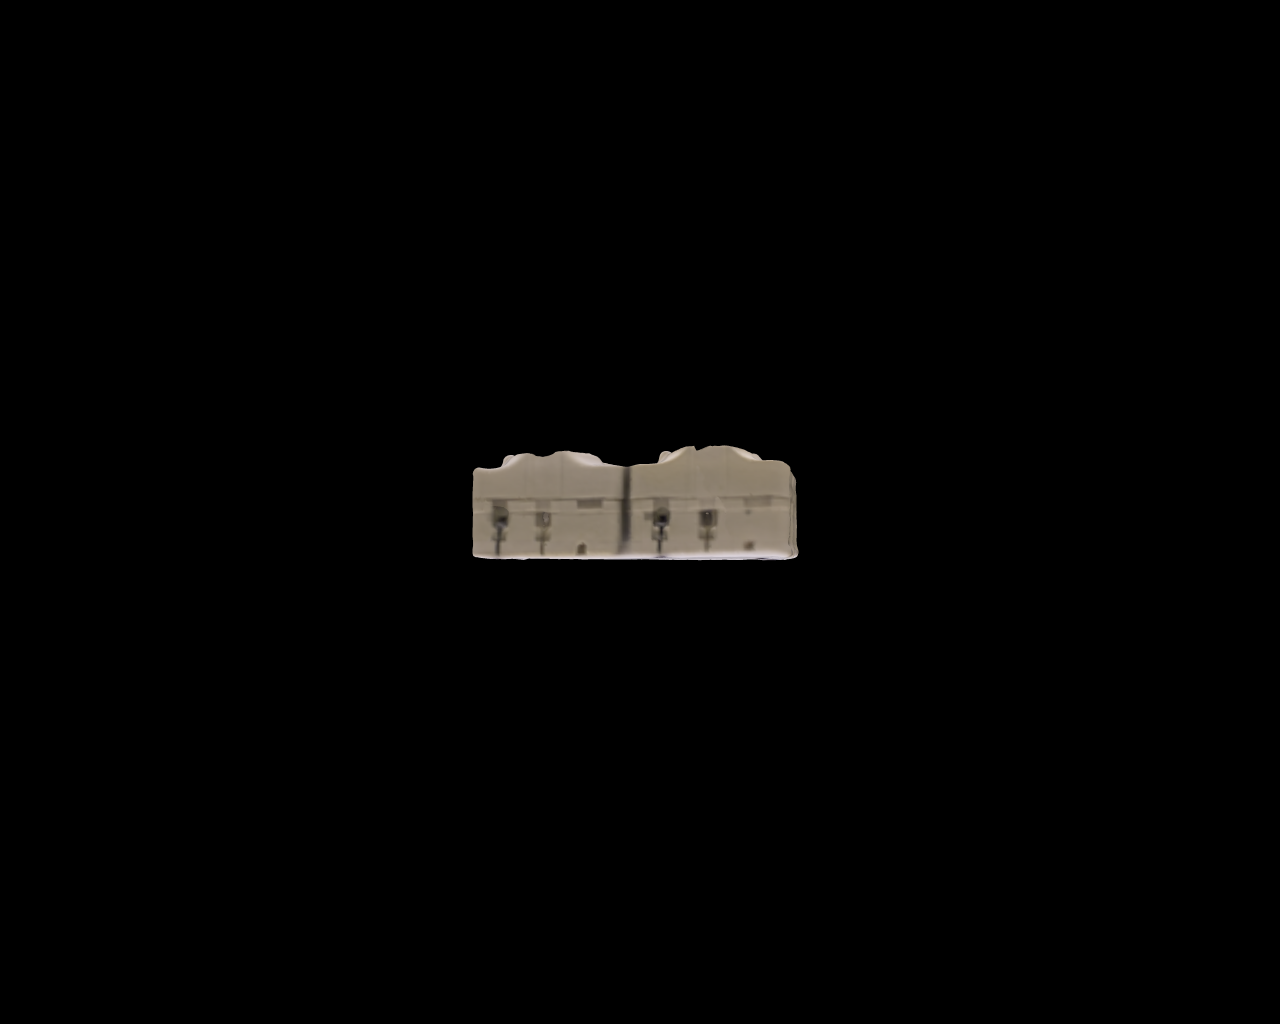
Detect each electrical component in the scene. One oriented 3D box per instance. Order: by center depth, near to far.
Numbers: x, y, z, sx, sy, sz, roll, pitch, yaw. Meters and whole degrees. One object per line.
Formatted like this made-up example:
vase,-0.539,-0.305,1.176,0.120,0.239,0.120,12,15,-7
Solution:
electrical component,0.001,-0.003,0.650,0.186,0.060,0.105,-1,-3,11
